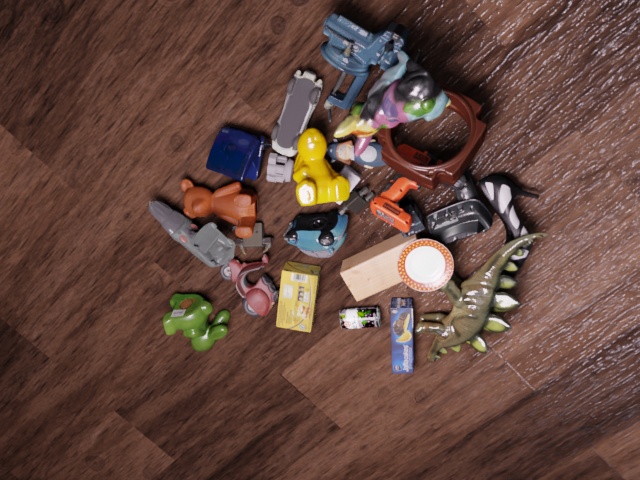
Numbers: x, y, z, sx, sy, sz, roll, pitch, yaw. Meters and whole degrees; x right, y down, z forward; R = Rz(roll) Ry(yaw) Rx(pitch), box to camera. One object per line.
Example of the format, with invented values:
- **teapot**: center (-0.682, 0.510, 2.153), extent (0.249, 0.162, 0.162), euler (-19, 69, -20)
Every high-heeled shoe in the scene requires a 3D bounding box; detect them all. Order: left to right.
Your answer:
- **high-heeled shoe**: center (0.427, -0.029, 1.278), extent (0.145, 0.086, 0.248), euler (11, 107, 7)

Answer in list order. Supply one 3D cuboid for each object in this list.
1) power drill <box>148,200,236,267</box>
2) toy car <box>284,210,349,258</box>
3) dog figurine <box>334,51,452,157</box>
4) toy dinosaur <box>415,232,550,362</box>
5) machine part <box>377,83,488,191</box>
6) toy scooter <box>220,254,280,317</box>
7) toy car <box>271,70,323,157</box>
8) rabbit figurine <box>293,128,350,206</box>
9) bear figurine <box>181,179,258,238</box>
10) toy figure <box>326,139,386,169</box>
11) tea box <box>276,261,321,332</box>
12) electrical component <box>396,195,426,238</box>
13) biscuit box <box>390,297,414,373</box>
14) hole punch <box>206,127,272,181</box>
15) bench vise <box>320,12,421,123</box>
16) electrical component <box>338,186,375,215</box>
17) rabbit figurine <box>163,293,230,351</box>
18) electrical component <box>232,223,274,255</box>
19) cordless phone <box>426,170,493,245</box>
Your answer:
- **power drill**: center (-0.309, -0.009, 1.316), extent (0.231, 0.207, 0.086), euler (47, 66, -30)
- **toy car**: center (-0.003, -0.004, 1.333), extent (0.162, 0.109, 0.102), euler (-4, 128, 18)
- **dog figurine**: center (0.135, -0.256, 1.092), extent (0.219, 0.192, 0.108), euler (-44, 128, 16)
- **toy dinosaur**: center (0.376, 0.149, 1.313), extent (0.199, 0.105, 0.470), euler (26, 123, 8)
- **machine part**: center (0.241, -0.228, 1.166), extent (0.202, 0.087, 0.201), euler (34, 89, 17)
- **toy scooter**: center (-0.167, 0.109, 1.412), extent (0.135, 0.075, 0.183), euler (-32, 99, 16)
- **toy car**: center (-0.056, -0.294, 1.253), extent (0.074, 0.056, 0.201), euler (24, 111, 5)
- **rabbit figurine**: center (-0.006, -0.171, 1.231), extent (0.122, 0.162, 0.173), euler (-11, 103, -3)
- **bear figurine**: center (-0.254, -0.084, 1.321), extent (0.196, 0.132, 0.120), euler (5, 115, -1)
- **toy figure**: center (0.088, -0.207, 1.267), extent (0.155, 0.057, 0.064), euler (5, 73, 7)
- **tea box**: center (-0.056, 0.149, 1.413), extent (0.098, 0.068, 0.169), euler (11, 113, 4)
- **electrical component**: center (0.213, -0.050, 1.275), extent (0.048, 0.119, 0.074), euler (-30, 102, 20)
- **biscuit box**: center (0.218, 0.254, 1.420), extent (0.059, 0.063, 0.202), euler (-1, 110, 10)
- **hole punch**: center (-0.199, -0.203, 1.276), extent (0.142, 0.092, 0.115), euler (21, 111, 21)
- **bench vise**: center (0.087, -0.373, 1.176), extent (0.223, 0.129, 0.240), euler (22, 133, -11)
- **electrical component**: center (0.088, -0.090, 1.309), extent (0.094, 0.063, 0.021), euler (-42, 58, 10)
- **rabbit figurine**: center (-0.326, 0.230, 1.474), extent (0.159, 0.121, 0.170), euler (-12, 127, 5)
- **electrical component**: center (-0.172, -0.004, 1.386), extent (0.102, 0.045, 0.078), euler (-9, 81, 8)
- **cordless phone**: center (0.311, -0.087, 1.277), extent (0.147, 0.089, 0.184), euler (-23, 86, 39)
